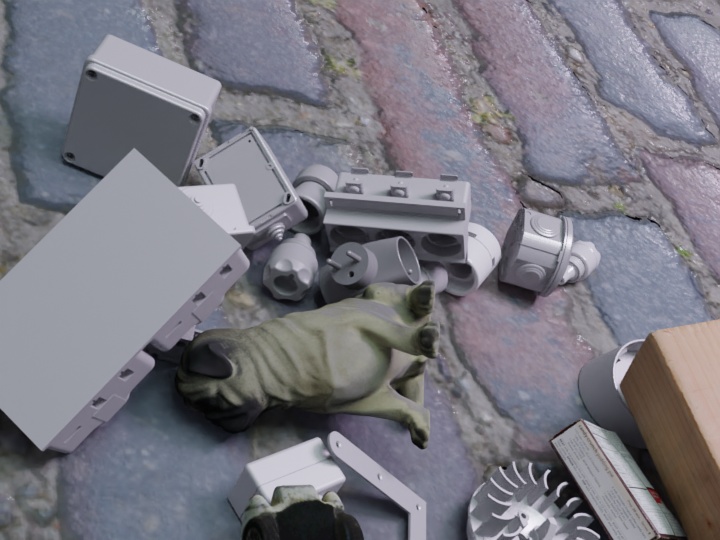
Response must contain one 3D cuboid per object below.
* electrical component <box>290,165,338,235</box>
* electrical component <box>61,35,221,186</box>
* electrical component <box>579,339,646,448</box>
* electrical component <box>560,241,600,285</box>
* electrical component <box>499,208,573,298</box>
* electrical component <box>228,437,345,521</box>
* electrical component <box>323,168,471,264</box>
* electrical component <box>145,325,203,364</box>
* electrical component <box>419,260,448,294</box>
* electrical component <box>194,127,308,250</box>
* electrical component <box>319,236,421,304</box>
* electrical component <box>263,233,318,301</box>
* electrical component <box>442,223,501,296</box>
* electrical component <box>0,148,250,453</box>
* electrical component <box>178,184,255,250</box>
[{"bbox_3d":[-0.045,-0.065,0.985,0.045,0.045,0.055,28,42,-1],"label":"electrical component"},{"bbox_3d":[-0.188,-0.128,0.922,0.109,0.108,0.056,22,40,-7],"label":"electrical component"},{"bbox_3d":[0.254,0.113,0.980,0.099,0.064,0.099,11,59,-19],"label":"electrical component"},{"bbox_3d":[0.214,-0.004,1.074,0.035,0.035,0.061,41,46,13],"label":"electrical component"},{"bbox_3d":[0.169,-0.018,1.030,0.051,0.080,0.080,16,44,-6],"label":"electrical component"},{"bbox_3d":[-0.042,0.169,0.759,0.066,0.047,0.076,-15,58,-38],"label":"electrical component"},{"bbox_3d":[0.036,-0.049,0.951,0.121,0.078,0.063,5,57,11],"label":"electrical component"},{"bbox_3d":[-0.150,0.036,0.832,0.066,0.048,0.055,16,51,-14],"label":"electrical component"},{"bbox_3d":[0.048,0.012,0.965,0.065,0.044,0.044,-20,61,-45],"label":"electrical component"},{"bbox_3d":[-0.089,-0.063,0.930,0.062,0.061,0.096,-31,74,1],"label":"electrical component"},{"bbox_3d":[0.000,0.000,0.900,0.079,0.077,0.043,31,42,-58],"label":"electrical component"},{"bbox_3d":[-0.057,-0.006,0.924,0.043,0.043,0.062,24,41,-6],"label":"electrical component"},{"bbox_3d":[0.097,-0.009,1.002,0.055,0.055,0.047,34,46,6],"label":"electrical component"},{"bbox_3d":[-0.179,0.024,0.750,0.105,0.060,0.186,42,82,13],"label":"electrical component"},{"bbox_3d":[-0.144,-0.026,0.856,0.100,0.099,0.048,-7,66,-33],"label":"electrical component"}]
